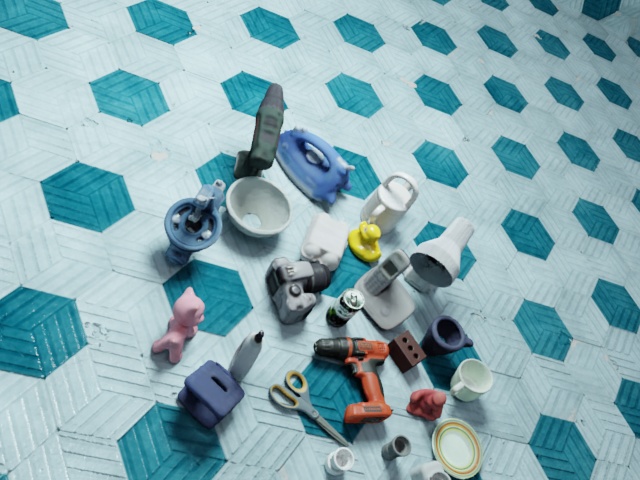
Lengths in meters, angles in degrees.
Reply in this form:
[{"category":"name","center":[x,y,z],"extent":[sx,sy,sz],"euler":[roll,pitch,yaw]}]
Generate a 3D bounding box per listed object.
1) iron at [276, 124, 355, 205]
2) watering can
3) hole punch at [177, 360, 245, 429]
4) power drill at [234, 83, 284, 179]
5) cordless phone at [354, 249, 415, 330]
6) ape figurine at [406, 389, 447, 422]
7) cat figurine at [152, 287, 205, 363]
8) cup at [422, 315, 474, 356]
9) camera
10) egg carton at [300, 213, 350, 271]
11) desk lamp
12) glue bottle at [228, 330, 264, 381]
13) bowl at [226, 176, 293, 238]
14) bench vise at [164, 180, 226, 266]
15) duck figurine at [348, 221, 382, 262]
[{"category":"iron","center":[-0.020,-0.222,1.506],"extent":[0.258,0.141,0.119],"euler":[43,51,6]},{"category":"watering can","center":[0.193,-0.111,1.502],"extent":[0.101,0.194,0.173],"euler":[28,51,-6]},{"category":"hole punch","center":[-0.206,0.289,1.104],"extent":[0.108,0.091,0.101],"euler":[42,51,5]},{"category":"power drill","center":[-0.147,-0.245,1.416],"extent":[0.076,0.208,0.229],"euler":[14,54,-17]},{"category":"cordless phone","center":[0.173,0.114,1.347],"extent":[0.094,0.185,0.147],"euler":[-31,76,-37]},{"category":"ape figurine","center":[0.248,0.362,1.278],"extent":[0.076,0.092,0.077],"euler":[-22,70,-35]},{"category":"cat figurine","center":[-0.272,0.164,1.138],"extent":[0.067,0.117,0.128],"euler":[28,51,-6]},{"category":"cup","center":[0.300,0.245,1.380],"extent":[0.118,0.095,0.091],"euler":[21,52,-12]},{"category":"camera","center":[-0.037,0.102,1.307],"extent":[0.137,0.100,0.143],"euler":[-7,62,-30]},{"category":"egg carton","center":[0.013,0.005,1.417],"extent":[0.107,0.069,0.150],"euler":[25,51,-9]},{"category":"desk lamp","center":[0.292,0.043,1.435],"extent":[0.118,0.213,0.204],"euler":[40,50,4]},{"category":"glue bottle","center":[-0.139,0.217,1.133],"extent":[0.037,0.173,0.078],"euler":[23,51,-10]},{"category":"bowl","center":[-0.154,-0.067,1.379],"extent":[0.168,0.074,0.167],"euler":[13,54,-18]},{"category":"bench vise","center":[-0.264,-0.073,1.235],"extent":[0.122,0.219,0.207],"euler":[14,54,-17]},{"category":"duck figurine","center":[0.126,-0.001,1.465],"extent":[0.078,0.086,0.104],"euler":[-26,72,-36]}]
